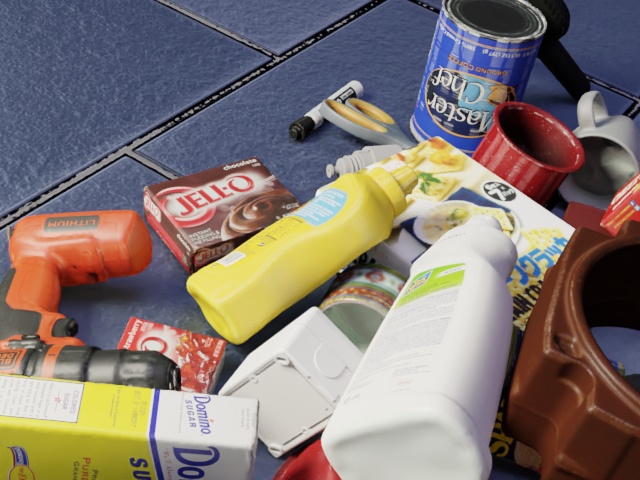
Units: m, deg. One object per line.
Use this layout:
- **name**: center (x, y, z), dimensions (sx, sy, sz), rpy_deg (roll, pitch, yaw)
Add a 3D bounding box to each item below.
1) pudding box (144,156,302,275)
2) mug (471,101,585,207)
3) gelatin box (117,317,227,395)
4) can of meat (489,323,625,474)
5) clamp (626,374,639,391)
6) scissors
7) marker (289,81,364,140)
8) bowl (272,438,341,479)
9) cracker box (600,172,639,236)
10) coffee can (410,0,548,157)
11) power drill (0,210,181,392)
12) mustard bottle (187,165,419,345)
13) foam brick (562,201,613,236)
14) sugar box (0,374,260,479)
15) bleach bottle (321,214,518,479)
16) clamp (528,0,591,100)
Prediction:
- **pudding box**: center (-0.079, -0.021, 0.897), dimensions (0.113, 0.039, 0.090), rpy_deg (-17, 47, -31)
- **mug**: center (0.180, -0.074, 0.985), dimensions (0.093, 0.082, 0.117), rpy_deg (14, 41, -18)
- **gelatin box**: center (-0.111, 0.099, 0.748), dimensions (0.073, 0.030, 0.089), rpy_deg (14, 38, 2)
- **can of meat**: center (0.154, 0.116, 0.742), dimensions (0.084, 0.102, 0.057), rpy_deg (18, 38, 4)
- **clamp**: center (0.274, 0.124, 0.812), dimensions (0.171, 0.039, 0.120), rpy_deg (1, 39, -14)
- **scissors**: center (0.094, -0.091, 1.046), dimensions (0.201, 0.016, 0.096), rpy_deg (26, 24, -1)
- **marker**: center (0.006, -0.130, 1.069), dimensions (0.020, 0.020, 0.120), rpy_deg (28, 41, 19)
- **bowl**: center (0.046, 0.170, 0.684), dimensions (0.162, 0.055, 0.162), rpy_deg (8, 38, -6)
- **cracker box**: center (0.362, -0.006, 0.849), dimensions (0.214, 0.164, 0.072), rpy_deg (40, 42, 2)
- **coffee can**: center (0.153, -0.161, 1.049), dimensions (0.102, 0.140, 0.103), rpy_deg (7, 39, -6)
- **power drill**: center (-0.172, 0.053, 0.739), dimensions (0.184, 0.057, 0.187), rpy_deg (-2, 35, 8)
- **mustard bottle**: center (-0.005, 0.001, 0.803), dimensions (0.191, 0.058, 0.096), rpy_deg (-35, 14, -13)
- **foam brick**: center (0.245, 0.009, 0.935), dimensions (0.078, 0.053, 0.051), rpy_deg (17, 39, 7)
- **sugar box**: center (-0.129, 0.133, 0.652), dimensions (0.176, 0.093, 0.048), rpy_deg (8, 40, -5)
- **bleach bottle**: center (0.088, 0.059, 0.707), dimensions (0.103, 0.068, 0.250), rpy_deg (-19, 24, 34)
- **clamp**: center (0.223, -0.219, 1.124), dimensions (0.164, 0.210, 0.036), rpy_deg (25, 77, 8)
